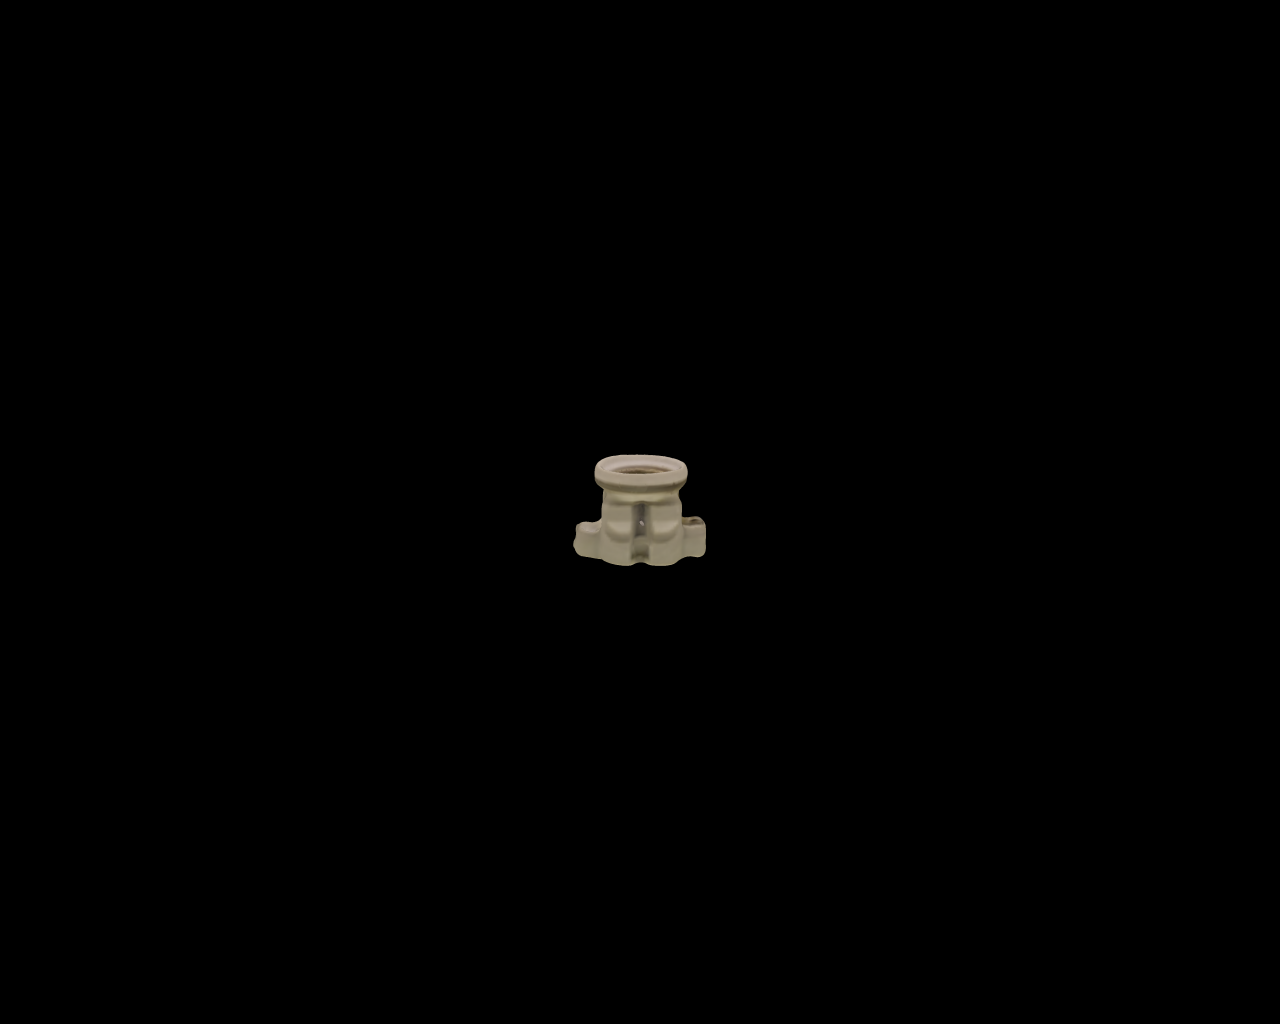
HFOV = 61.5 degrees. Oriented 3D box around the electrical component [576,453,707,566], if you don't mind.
[{"bbox_3d":[0.001,-0.003,0.650,0.078,0.056,0.058,0,16,0],"label":"electrical component"}]
